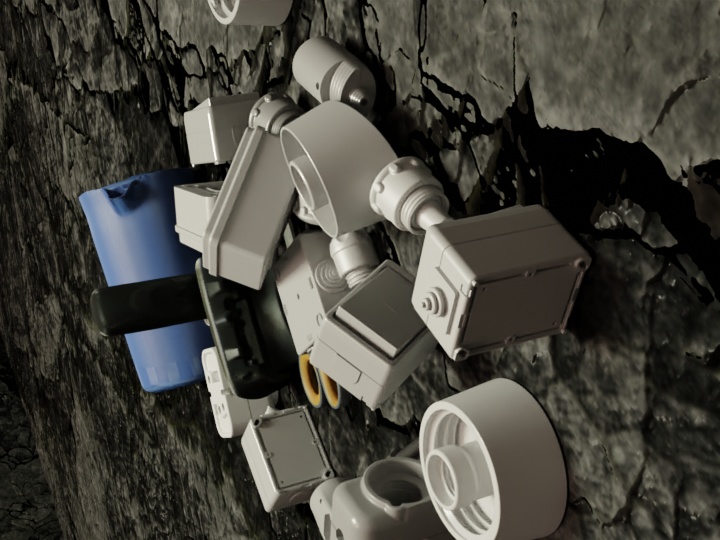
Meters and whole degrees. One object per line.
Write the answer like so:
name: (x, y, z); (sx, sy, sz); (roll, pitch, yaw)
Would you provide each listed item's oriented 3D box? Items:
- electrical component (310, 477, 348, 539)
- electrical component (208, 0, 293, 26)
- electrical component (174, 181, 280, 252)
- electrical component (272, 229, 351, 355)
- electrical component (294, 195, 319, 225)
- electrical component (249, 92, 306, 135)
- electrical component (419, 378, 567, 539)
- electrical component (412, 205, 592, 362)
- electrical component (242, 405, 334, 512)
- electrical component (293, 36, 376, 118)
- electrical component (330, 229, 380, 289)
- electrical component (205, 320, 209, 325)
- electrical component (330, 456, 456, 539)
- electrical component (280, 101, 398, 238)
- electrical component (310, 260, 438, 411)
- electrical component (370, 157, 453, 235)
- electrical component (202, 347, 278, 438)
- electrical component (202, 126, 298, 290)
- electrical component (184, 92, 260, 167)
electrical component: (-0.010, 0.239, 0.962); (0.077, 0.043, 0.079); (47, 141, 49)
electrical component: (-0.104, -0.262, 0.924); (0.108, 0.060, 0.108); (37, 133, 55)
electrical component: (-0.130, -0.052, 1.051); (0.113, 0.078, 0.057); (21, 116, 62)
electrical component: (-0.031, 0.018, 0.906); (0.099, 0.048, 0.099); (-45, 59, 61)
electrical component: (-0.028, -0.069, 0.867); (0.048, 0.048, 0.062); (32, 122, 58)
electrical component: (-0.062, -0.121, 0.918); (0.062, 0.048, 0.048); (39, 135, 44)
electrical component: (0.079, 0.130, 0.704); (0.108, 0.060, 0.108); (38, 133, 55)
electrical component: (0.073, 0.005, 0.621); (0.061, 0.096, 0.061); (55, 147, 41)
electrical component: (-0.075, 0.180, 1.052); (0.096, 0.062, 0.061); (66, 152, 25)
electrical component: (-0.015, -0.141, 0.807); (0.081, 0.043, 0.043); (48, 141, 48)
electrical component: (0.000, 0.000, 0.848); (0.061, 0.035, 0.035); (70, 154, 13)
electrical component: (-0.156, 0.041, 1.163); (0.048, 0.062, 0.048); (38, 134, 55)
electrical component: (0.029, 0.178, 0.790); (0.054, 0.095, 0.059); (45, 139, 50)
electrical component: (-0.015, -0.074, 0.793); (0.099, 0.064, 0.099); (58, 167, 22)
electrical component: (0.020, 0.039, 0.760); (0.062, 0.096, 0.061); (36, 139, 15)
electrical component: (0.040, -0.044, 0.734); (0.062, 0.048, 0.048); (47, 141, 38)
electrical component: (-0.124, 0.123, 1.135); (0.054, 0.059, 0.095); (-20, 82, 65)
electrical component: (-0.088, -0.050, 0.908); (0.108, 0.056, 0.108); (119, 171, -74)
electrical component: (-0.128, -0.134, 1.030); (0.096, 0.062, 0.061); (7, 107, 64)
